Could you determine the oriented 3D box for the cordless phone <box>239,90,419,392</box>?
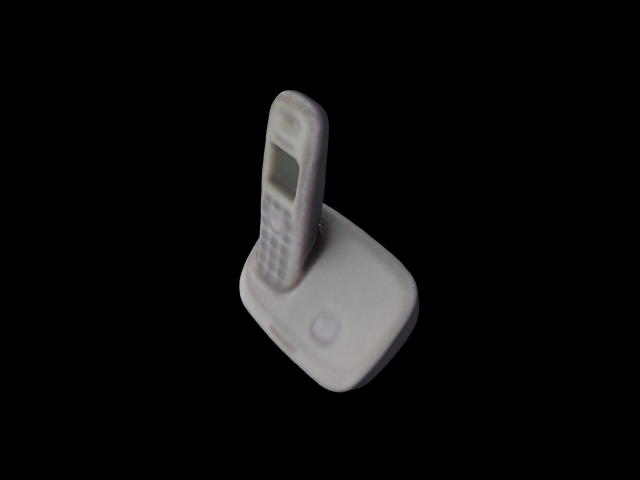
[{"bbox_3d":[0.004,0.001,0.400,0.094,0.185,0.147,-31,50,-30],"label":"cordless phone"}]
